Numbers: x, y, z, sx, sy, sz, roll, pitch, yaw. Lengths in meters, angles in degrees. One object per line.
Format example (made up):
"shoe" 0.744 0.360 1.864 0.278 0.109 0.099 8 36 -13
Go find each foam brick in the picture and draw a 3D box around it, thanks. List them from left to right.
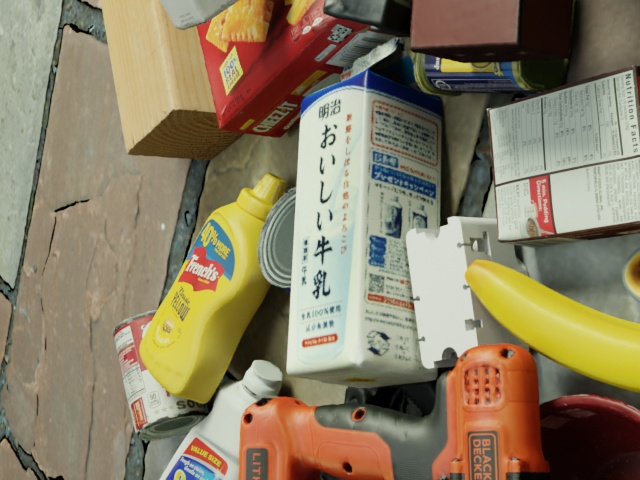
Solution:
"foam brick" 0.097 -0.130 0.607 0.078 0.052 0.051 7 95 46

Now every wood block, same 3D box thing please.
"wood block" -0.129 -0.184 0.942 0.091 0.090 0.206 -31 65 47

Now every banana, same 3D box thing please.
"banana" 0.163 0.050 0.580 0.198 0.037 0.069 6 114 49

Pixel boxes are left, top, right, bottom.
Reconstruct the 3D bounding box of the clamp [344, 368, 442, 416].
"clamp" 0.034 0.109 0.771 0.210 0.036 0.164 -1 84 50

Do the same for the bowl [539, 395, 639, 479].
"bowl" 0.167 0.165 0.591 0.162 0.055 0.162 -3 87 51

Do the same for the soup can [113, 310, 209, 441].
"soup can" -0.144 0.122 0.965 0.069 0.068 0.102 -39 60 43

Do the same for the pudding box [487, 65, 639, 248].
"pudding box" 0.154 -0.046 0.630 0.114 0.039 0.090 -10 80 48

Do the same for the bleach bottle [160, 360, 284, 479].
"bleach bottle" -0.094 0.206 0.907 0.103 0.067 0.251 46 120 43

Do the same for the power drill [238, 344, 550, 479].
"power drill" 0.042 0.157 0.615 0.188 0.057 0.184 -7 74 29

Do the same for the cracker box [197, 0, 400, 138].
"cracker box" -0.034 -0.213 0.840 0.164 0.071 0.214 -35 62 44

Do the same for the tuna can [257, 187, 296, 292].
"tuna can" -0.005 0.001 0.805 0.086 0.033 0.086 -22 55 35

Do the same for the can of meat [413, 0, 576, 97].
"can of meat" 0.111 -0.141 0.672 0.084 0.057 0.102 9 97 48

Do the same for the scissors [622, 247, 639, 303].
"scissors" 0.240 0.039 0.538 0.202 0.016 0.096 5 95 51

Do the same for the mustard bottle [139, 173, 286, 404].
"mustard bottle" -0.080 0.032 0.880 0.192 0.058 0.096 -61 34 11

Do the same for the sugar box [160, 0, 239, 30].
"sugar box" -0.101 -0.242 0.727 0.048 0.093 0.176 0 124 51
